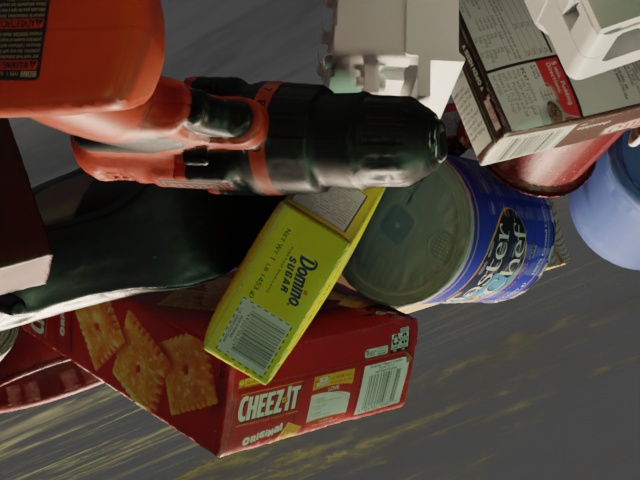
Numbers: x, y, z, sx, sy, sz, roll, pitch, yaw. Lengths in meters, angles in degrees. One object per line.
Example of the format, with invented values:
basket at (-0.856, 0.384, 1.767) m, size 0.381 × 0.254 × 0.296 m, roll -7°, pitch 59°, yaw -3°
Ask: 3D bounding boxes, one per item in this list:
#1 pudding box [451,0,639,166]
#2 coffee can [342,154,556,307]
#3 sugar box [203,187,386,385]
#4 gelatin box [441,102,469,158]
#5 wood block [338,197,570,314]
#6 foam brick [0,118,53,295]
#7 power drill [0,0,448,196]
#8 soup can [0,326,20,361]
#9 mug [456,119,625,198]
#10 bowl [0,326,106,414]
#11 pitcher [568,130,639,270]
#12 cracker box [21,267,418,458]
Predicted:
pudding box at (0.124, -0.098, 0.579) m, size 0.113 × 0.090 × 0.039 m, roll -14°, pitch 164°, yaw -23°
coffee can at (0.086, -0.007, 0.724) m, size 0.103 × 0.103 × 0.140 m, roll -28°, pitch 163°, yaw 30°
sugar box at (-0.004, 0.001, 0.593) m, size 0.093 × 0.048 × 0.176 m, roll -59°, pitch 176°, yaw 23°
gelatin box at (0.064, -0.063, 0.760) m, size 0.073 × 0.030 × 0.089 m, roll -12°, pitch 164°, yaw -30°
wood block at (0.092, 0.007, 0.896) m, size 0.090 × 0.091 × 0.207 m, roll -9°, pitch 170°, yaw -40°
foam brick at (-0.165, -0.014, 0.511) m, size 0.051 × 0.078 × 0.053 m, roll -17°, pitch 168°, yaw -22°
power drill at (-0.056, -0.055, 0.432) m, size 0.185 × 0.057 × 0.187 m, roll 2°, pitch 171°, yaw 22°
soup can at (-0.255, 0.074, 0.733) m, size 0.068 × 0.068 × 0.102 m, roll -9°, pitch 157°, yaw -41°
mug at (0.141, -0.083, 0.671) m, size 0.117 × 0.093 × 0.082 m, roll -11°, pitch 159°, yaw -20°
bowl at (-0.226, 0.096, 0.911) m, size 0.162 × 0.055 × 0.162 m, roll -19°, pitch 167°, yaw -5°
pitcher at (0.252, -0.054, 0.814) m, size 0.149 × 0.145 × 0.242 m, roll -23°, pitch 170°, yaw 7°
cracker box at (-0.068, 0.053, 0.700) m, size 0.163 × 0.072 × 0.214 m, roll -6°, pitch -158°, yaw -45°
